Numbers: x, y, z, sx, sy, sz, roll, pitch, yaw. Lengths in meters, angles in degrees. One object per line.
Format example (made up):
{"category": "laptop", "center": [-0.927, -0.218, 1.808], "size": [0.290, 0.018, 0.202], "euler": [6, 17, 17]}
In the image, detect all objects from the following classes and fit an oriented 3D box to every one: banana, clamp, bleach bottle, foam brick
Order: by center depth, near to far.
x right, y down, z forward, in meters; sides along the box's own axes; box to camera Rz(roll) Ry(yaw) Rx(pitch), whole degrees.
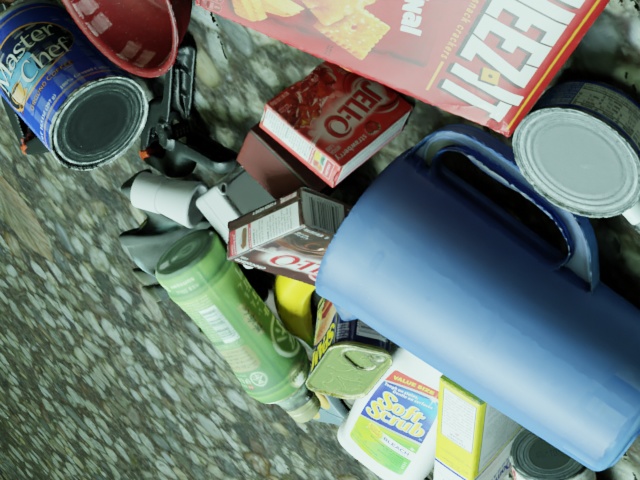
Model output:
{"category": "foam brick", "center": [-0.020, -0.066, 0.880], "size": [0.078, 0.052, 0.051], "euler": [45, 149, 8]}
{"category": "bleach bottle", "center": [0.084, 0.130, 0.960], "size": [0.103, 0.068, 0.251], "euler": [36, 145, 18]}
{"category": "clamp", "center": [-0.126, -0.094, 0.985], "size": [0.120, 0.039, 0.172], "euler": [69, 155, 11]}
{"category": "banana", "center": [-0.008, 0.044, 1.010], "size": [0.069, 0.037, 0.198], "euler": [21, 149, 2]}
{"category": "clamp", "center": [-0.318, -0.164, 1.170], "size": [0.164, 0.036, 0.210], "euler": [49, 150, 1]}

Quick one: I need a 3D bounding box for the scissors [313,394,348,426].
{"category": "scissors", "center": [0.030, 0.206, 1.160], "size": [0.202, 0.016, 0.096], "euler": [46, 151, 5]}

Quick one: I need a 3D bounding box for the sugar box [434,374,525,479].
{"category": "sugar box", "center": [0.136, 0.146, 0.878], "size": [0.048, 0.093, 0.176], "euler": [33, 146, 27]}

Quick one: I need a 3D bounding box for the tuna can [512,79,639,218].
{"category": "tuna can", "center": [0.165, -0.057, 0.658], "size": [0.086, 0.033, 0.086], "euler": [28, 147, 19]}

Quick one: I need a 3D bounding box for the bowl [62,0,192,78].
{"category": "bowl", "center": [-0.157, -0.217, 0.882], "size": [0.162, 0.055, 0.162], "euler": [33, 146, 25]}

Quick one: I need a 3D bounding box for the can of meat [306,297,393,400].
{"category": "can of meat", "center": [0.028, 0.081, 0.938], "size": [0.057, 0.084, 0.102], "euler": [13, 147, -10]}

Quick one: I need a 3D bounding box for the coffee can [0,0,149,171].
{"category": "coffee can", "center": [-0.241, -0.146, 0.999], "size": [0.140, 0.102, 0.103], "euler": [45, 152, 30]}

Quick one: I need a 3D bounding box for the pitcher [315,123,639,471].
{"category": "pitcher", "center": [0.130, 0.042, 0.747], "size": [0.243, 0.145, 0.149], "euler": [35, 167, 15]}

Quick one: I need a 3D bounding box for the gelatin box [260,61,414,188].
{"category": "gelatin box", "center": [0.013, -0.090, 0.773], "size": [0.073, 0.089, 0.030], "euler": [41, 147, 13]}

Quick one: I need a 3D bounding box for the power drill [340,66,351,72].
{"category": "power drill", "center": [-0.021, -0.219, 0.706], "size": [0.184, 0.057, 0.188], "euler": [35, 150, 15]}

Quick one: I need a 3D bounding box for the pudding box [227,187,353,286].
{"category": "pudding box", "center": [-0.006, 0.001, 0.869], "size": [0.090, 0.039, 0.113], "euler": [-24, 148, 39]}

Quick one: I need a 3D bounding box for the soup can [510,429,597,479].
{"category": "soup can", "center": [0.199, 0.211, 0.894], "size": [0.069, 0.068, 0.102], "euler": [18, 137, 41]}

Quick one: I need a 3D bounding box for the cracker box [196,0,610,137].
{"category": "cracker box", "center": [0.047, -0.161, 0.592], "size": [0.213, 0.072, 0.164], "euler": [23, 149, -3]}

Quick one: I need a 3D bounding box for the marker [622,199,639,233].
{"category": "marker", "center": [0.235, 0.019, 0.678], "size": [0.121, 0.020, 0.020], "euler": [49, 150, 0]}
